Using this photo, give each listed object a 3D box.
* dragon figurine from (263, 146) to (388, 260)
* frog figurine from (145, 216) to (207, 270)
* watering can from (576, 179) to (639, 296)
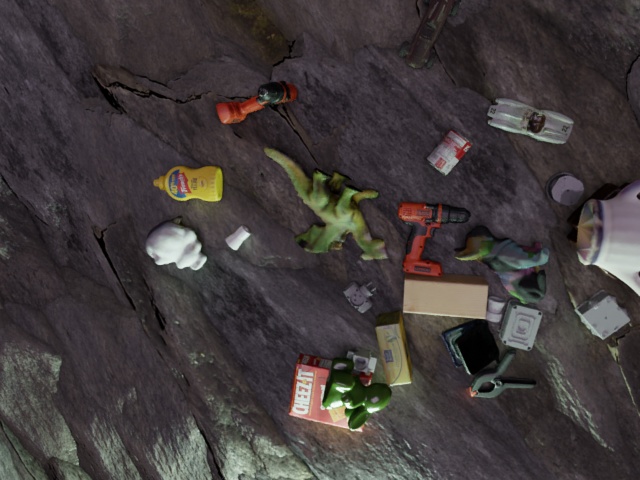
[{"bbox_3d":[0.004,-0.069,1.362,0.411,0.124,0.239,25,111,6],"label":"dragon figurine"},{"bbox_3d":[-0.401,0.024,1.436,0.138,0.121,0.160,-38,80,-5],"label":"frog figurine"},{"bbox_3d":[0.698,0.029,1.164,0.224,0.105,0.345,3,100,10],"label":"watering can"}]
